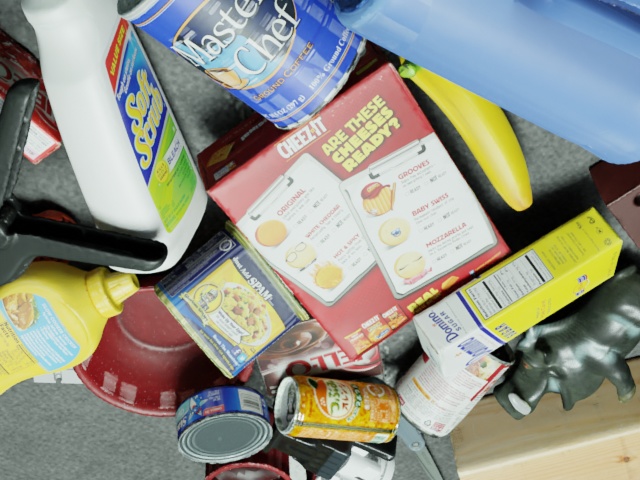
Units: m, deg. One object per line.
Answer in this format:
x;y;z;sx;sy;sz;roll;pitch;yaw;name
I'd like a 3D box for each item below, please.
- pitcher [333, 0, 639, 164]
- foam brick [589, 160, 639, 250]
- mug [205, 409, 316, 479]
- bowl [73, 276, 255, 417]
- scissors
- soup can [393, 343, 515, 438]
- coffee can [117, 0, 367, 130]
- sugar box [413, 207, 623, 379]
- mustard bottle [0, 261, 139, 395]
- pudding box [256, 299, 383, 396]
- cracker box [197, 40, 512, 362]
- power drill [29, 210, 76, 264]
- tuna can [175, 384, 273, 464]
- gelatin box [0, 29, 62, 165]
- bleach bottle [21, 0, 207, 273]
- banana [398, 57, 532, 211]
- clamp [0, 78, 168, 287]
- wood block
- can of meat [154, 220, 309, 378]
0.140;-0.150;0.705;0.242;0.145;0.149;18;129;-25;pitcher
0.269;-0.034;0.884;0.053;0.051;0.078;-33;124;21;foam brick
-0.060;0.220;1.049;0.117;0.081;0.093;12;127;-13;mug
-0.138;0.084;0.949;0.162;0.055;0.162;-2;129;-3;bowl
0.108;0.191;1.080;0.096;0.016;0.201;-33;124;21;scissors
0.121;0.124;0.982;0.068;0.068;0.102;29;112;-25;soup can
-0.052;-0.155;0.728;0.140;0.103;0.103;33;120;-27;coffee can
0.165;0.047;0.893;0.176;0.048;0.093;-34;157;-2;sugar box
-0.235;0.068;0.860;0.192;0.058;0.096;-22;120;8;mustard bottle
-0.003;0.093;0.976;0.113;0.039;0.090;-10;130;5;pudding box
0.030;-0.028;0.844;0.164;0.072;0.213;-35;124;5;cracker box
-0.318;0.010;0.876;0.187;0.057;0.185;34;116;-30;power drill
-0.087;0.166;0.963;0.086;0.034;0.086;-8;141;-7;tuna can
-0.223;-0.109;0.773;0.030;0.073;0.089;-34;124;21;gelatin box
-0.155;-0.099;0.767;0.068;0.102;0.251;1;133;21;bleach bottle
0.109;-0.096;0.813;0.037;0.069;0.197;-12;144;36;banana
-0.234;-0.024;0.774;0.210;0.036;0.164;-14;120;23;clamp
0.238;0.198;1.048;0.206;0.090;0.091;-16;128;9;wood block
-0.073;0.050;0.865;0.084;0.057;0.102;-40;113;-8;can of meat
